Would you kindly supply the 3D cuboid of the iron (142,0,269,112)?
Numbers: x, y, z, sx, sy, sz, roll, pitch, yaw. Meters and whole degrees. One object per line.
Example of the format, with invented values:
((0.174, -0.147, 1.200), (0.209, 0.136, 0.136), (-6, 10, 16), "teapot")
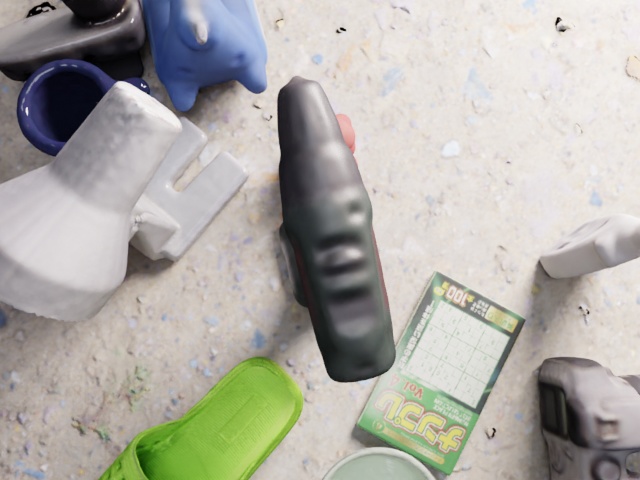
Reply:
((-0.130, -0.267, 0.552), (0.118, 0.141, 0.258), (-15, 84, -4), "iron")

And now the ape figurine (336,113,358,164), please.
((0.013, -0.091, 0.564), (0.076, 0.092, 0.078), (22, 83, 0), "ape figurine")

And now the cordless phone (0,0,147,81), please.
((-0.243, -0.209, 0.517), (0.147, 0.185, 0.094), (-21, 85, -5), "cordless phone")

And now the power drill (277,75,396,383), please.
((0.005, 0.002, 0.495), (0.075, 0.208, 0.230), (-15, 84, -4), "power drill")

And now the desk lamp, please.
((-0.170, -0.037, 0.487), (0.118, 0.213, 0.203), (39, 83, 2), "desk lamp")

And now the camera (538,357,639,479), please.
((0.294, 0.183, 0.544), (0.137, 0.100, 0.143), (-3, 84, -3), "camera")

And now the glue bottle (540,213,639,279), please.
((0.271, 0.002, 0.527), (0.078, 0.173, 0.037), (-34, 86, -6), "glue bottle")

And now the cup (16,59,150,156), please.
((-0.214, -0.119, 0.554), (0.118, 0.095, 0.092), (-22, 85, -5), "cup")
